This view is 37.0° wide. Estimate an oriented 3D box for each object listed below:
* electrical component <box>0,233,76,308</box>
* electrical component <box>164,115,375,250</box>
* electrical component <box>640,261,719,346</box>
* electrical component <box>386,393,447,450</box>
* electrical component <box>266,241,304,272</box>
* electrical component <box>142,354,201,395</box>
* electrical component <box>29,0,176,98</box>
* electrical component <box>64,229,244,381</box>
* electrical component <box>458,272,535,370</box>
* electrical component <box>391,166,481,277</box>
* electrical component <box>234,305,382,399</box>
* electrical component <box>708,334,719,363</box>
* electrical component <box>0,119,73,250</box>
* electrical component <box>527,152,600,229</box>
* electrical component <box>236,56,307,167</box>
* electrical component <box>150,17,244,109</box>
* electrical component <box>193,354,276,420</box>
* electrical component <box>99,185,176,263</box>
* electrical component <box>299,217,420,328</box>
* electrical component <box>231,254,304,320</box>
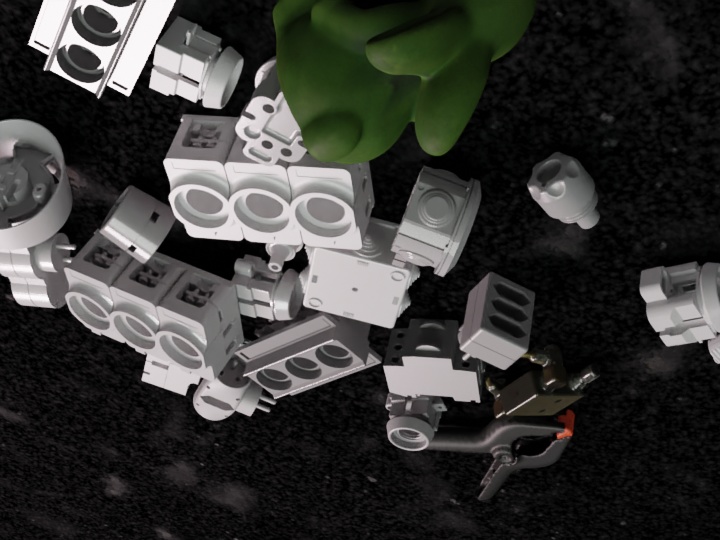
[{"bbox_3d":[-0.295,-0.017,1.001,0.074,0.052,0.138,4,140,13],"label":"electrical component"},{"bbox_3d":[-0.071,-0.067,0.861,0.150,0.061,0.089,5,140,12],"label":"electrical component"},{"bbox_3d":[0.270,0.026,0.869,0.057,0.058,0.078,-15,133,36],"label":"electrical component"},{"bbox_3d":[0.054,0.148,1.084,0.066,0.055,0.048,-8,136,25],"label":"electrical component"},{"bbox_3d":[-0.065,-0.025,0.910,0.035,0.061,0.035,9,141,7],"label":"electrical component"},{"bbox_3d":[-0.181,0.080,1.083,0.056,0.050,0.089,20,141,-4],"label":"electrical component"},{"bbox_3d":[-0.174,-0.187,0.749,0.079,0.063,0.121,27,140,-14],"label":"electrical component"},{"bbox_3d":[-0.191,0.035,0.993,0.150,0.061,0.089,21,143,18],"label":"electrical component"},{"bbox_3d":[0.111,0.053,0.945,0.047,0.065,0.076,25,140,-13],"label":"electrical component"},{"bbox_3d":[0.060,-0.039,0.840,0.051,0.080,0.080,21,141,0],"label":"electrical component"},{"bbox_3d":[-0.047,0.070,1.017,0.121,0.063,0.079,-24,127,38],"label":"electrical component"},{"bbox_3d":[0.329,0.058,0.899,0.043,0.043,0.081,30,139,-17],"label":"electrical component"},{"bbox_3d":[-0.293,-0.069,0.906,0.099,0.099,0.064,9,147,7],"label":"electrical component"},{"bbox_3d":[0.159,-0.056,0.816,0.043,0.043,0.062,-20,131,35],"label":"electrical component"},{"bbox_3d":[-0.054,-0.122,0.794,0.058,0.057,0.078,27,140,-14],"label":"electrical component"},{"bbox_3d":[-0.119,-0.149,0.793,0.055,0.048,0.066,25,141,0],"label":"electrical component"},{"bbox_3d":[-0.127,0.129,1.129,0.079,0.043,0.077,24,140,-10],"label":"electrical component"},{"bbox_3d":[-0.194,-0.041,0.939,0.047,0.055,0.055,34,137,-17],"label":"electrical component"},{"bbox_3d":[0.000,0.000,0.929,0.100,0.048,0.099,14,140,0],"label":"electrical component"},{"bbox_3d":[-0.083,0.019,0.983,0.055,0.048,0.066,13,142,14],"label":"electrical component"}]
